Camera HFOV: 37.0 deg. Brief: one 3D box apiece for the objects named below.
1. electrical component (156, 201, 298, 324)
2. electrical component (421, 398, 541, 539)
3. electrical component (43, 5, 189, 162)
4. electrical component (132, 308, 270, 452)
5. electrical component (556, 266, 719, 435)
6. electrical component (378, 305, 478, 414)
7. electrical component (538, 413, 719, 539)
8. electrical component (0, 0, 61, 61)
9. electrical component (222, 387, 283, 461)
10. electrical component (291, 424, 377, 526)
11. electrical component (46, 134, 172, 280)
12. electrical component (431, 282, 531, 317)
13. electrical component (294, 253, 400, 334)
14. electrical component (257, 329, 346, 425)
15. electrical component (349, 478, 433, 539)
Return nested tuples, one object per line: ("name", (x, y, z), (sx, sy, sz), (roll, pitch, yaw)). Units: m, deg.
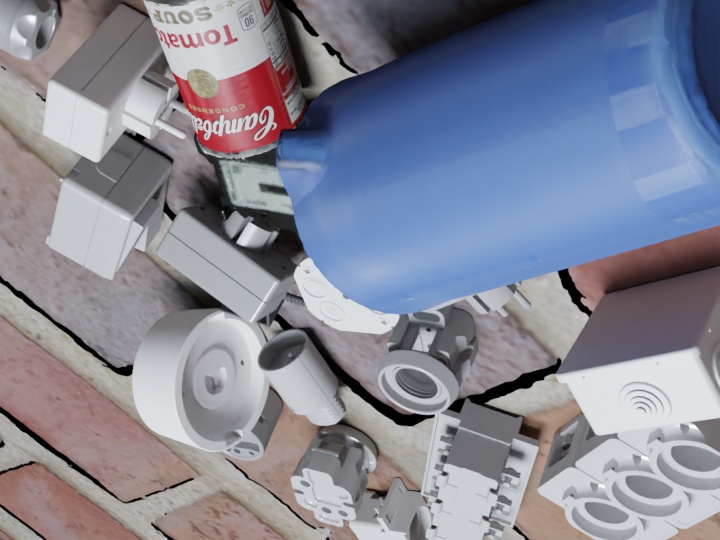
("electrical component", (-0.079, -0.021, 0.724), (0.083, 0.047, 0.075), (36, 107, 7))
("electrical component", (0.086, 0.163, 0.824), (0.079, 0.063, 0.121), (18, 140, 12))
("electrical component", (-0.133, -0.103, 0.640), (0.076, 0.083, 0.047), (28, 141, -1))
("electrical component", (-0.126, 0.081, 0.822), (0.060, 0.108, 0.108), (4, 136, 34))
("electrical component", (0.174, 0.048, 0.621), (0.100, 0.099, 0.048), (-18, 111, 41))
("electrical component", (0.046, 0.061, 0.740), (0.058, 0.057, 0.078), (8, 137, 22))
("electrical component", (0.198, 0.126, 0.721), (0.089, 0.061, 0.150), (31, 141, -5))
("electrical component", (-0.220, -0.159, 0.660), (0.062, 0.043, 0.043), (26, 141, 3))
("electrical component", (-0.096, 0.123, 0.895), (0.055, 0.047, 0.055), (16, 140, 14))
("electrical component", (-0.020, 0.166, 0.891), (0.058, 0.057, 0.078), (10, 138, 20))
("electrical component", (-0.173, -0.040, 0.748), (0.061, 0.061, 0.096), (30, 141, -3))
("electrical component", (0.074, 0.001, 0.665), (0.077, 0.047, 0.066), (45, 138, -20))
("electrical component", (0.000, 0.000, 0.703), (0.080, 0.051, 0.080), (16, 140, 14))
("electrical component", (-0.040, 0.089, 0.829), (0.043, 0.043, 0.081), (-6, 131, 34))
("electrical component", (0.029, 0.221, 0.936), (0.064, 0.042, 0.081), (-1, 132, 33))
